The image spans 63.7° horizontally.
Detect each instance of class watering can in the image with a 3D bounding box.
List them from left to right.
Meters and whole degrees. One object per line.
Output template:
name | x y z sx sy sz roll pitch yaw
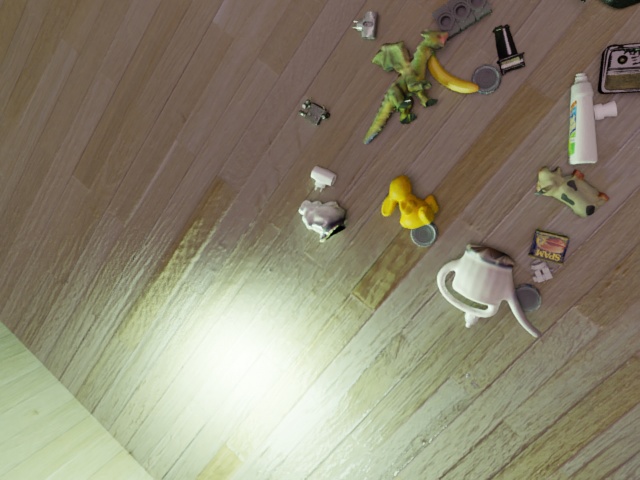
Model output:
watering can | 0.541 0.145 1.599 0.350 0.105 0.221 23 107 23

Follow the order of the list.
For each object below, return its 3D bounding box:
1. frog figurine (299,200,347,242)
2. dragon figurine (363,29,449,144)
frog figurine | 0.005 -0.089 1.762 0.138 0.121 0.161 -37 75 -10
dragon figurine | 0.240 -0.502 1.623 0.404 0.122 0.246 -31 69 37
